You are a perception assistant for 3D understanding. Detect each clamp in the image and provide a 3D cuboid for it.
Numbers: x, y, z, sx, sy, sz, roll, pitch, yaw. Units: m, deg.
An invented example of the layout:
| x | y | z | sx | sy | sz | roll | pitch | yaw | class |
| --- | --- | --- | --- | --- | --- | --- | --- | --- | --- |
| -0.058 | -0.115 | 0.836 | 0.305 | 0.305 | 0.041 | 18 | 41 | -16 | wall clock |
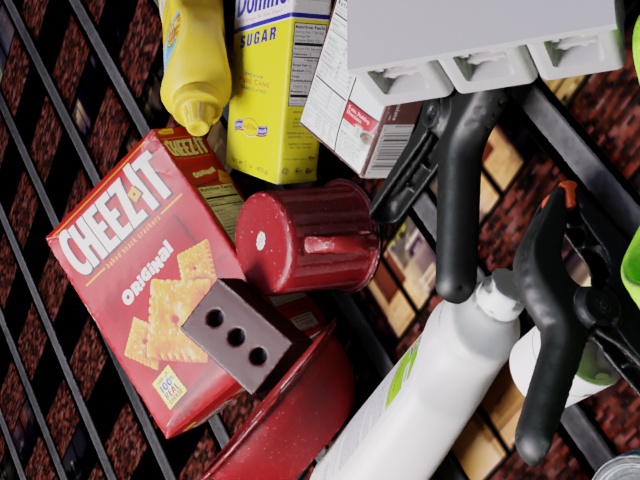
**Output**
| x | y | z | sx | sy | sz | roll | pitch | yaw | class |
| --- | --- | --- | --- | --- | --- | --- | --- | --- | --- |
| 0.145 | 0.049 | 0.603 | 0.039 | 0.120 | 0.171 | -52 | 50 | 53 | clamp |
| 0.085 | -0.078 | 0.711 | 0.165 | 0.036 | 0.210 | -142 | 63 | -68 | clamp |

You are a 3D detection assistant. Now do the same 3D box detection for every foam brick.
| x | y | z | sx | sy | sz | roll | pitch | yaw | class |
| --- | --- | --- | --- | --- | --- | --- | --- | --- | --- |
| -0.056 | 0.073 | 0.811 | 0.078 | 0.051 | 0.053 | 39 | 97 | 13 | foam brick |

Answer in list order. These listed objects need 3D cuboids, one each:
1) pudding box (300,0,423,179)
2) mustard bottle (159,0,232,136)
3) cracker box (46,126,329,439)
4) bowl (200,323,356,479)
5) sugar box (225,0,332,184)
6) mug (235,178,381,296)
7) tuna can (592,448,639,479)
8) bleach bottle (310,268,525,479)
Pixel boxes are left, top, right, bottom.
| x | y | z | sx | sy | sz | roll | pitch | yaw | class |
| --- | --- | --- | --- | --- | --- | --- | --- | --- | --- |
| 0.035 | -0.115 | 0.790 | 0.090 | 0.039 | 0.114 | 46 | 127 | 41 | pudding box |
| -0.107 | -0.160 | 0.904 | 0.096 | 0.058 | 0.191 | 112 | 158 | -46 | mustard bottle |
| -0.119 | 0.035 | 0.912 | 0.164 | 0.072 | 0.214 | -40 | 77 | 28 | cracker box |
| -0.021 | 0.143 | 0.836 | 0.055 | 0.161 | 0.162 | 41 | 134 | 1 | bowl |
| -0.035 | -0.140 | 0.873 | 0.093 | 0.048 | 0.176 | 22 | 114 | 54 | sugar box |
| -0.005 | 0.001 | 0.822 | 0.117 | 0.081 | 0.093 | 8 | 101 | 53 | mug |
| 0.196 | 0.161 | 0.612 | 0.086 | 0.033 | 0.086 | 10 | 103 | 52 | tuna can |
| 0.067 | 0.119 | 0.732 | 0.251 | 0.068 | 0.102 | -60 | 6 | 37 | bleach bottle |
